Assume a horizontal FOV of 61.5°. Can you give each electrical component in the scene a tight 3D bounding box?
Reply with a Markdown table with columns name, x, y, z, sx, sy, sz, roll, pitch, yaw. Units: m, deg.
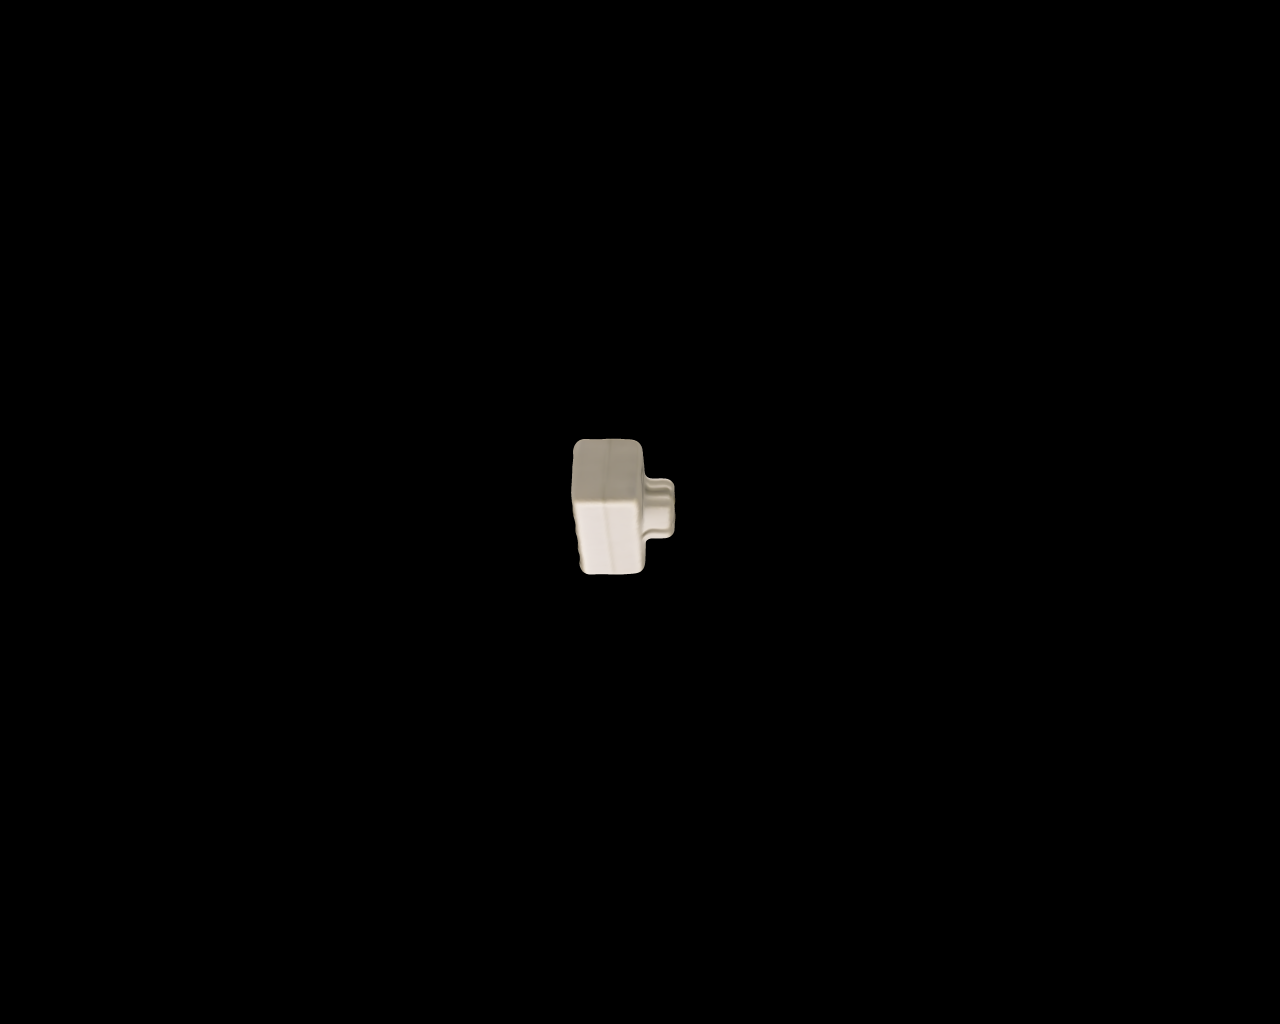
| name | x | y | z | sx | sy | sz | roll | pitch | yaw |
| --- | --- | --- | --- | --- | --- | --- | --- | --- | --- |
| electrical component | 0.001 | -0.003 | 0.650 | 0.076 | 0.047 | 0.083 | -1 | -34 | 2 |
